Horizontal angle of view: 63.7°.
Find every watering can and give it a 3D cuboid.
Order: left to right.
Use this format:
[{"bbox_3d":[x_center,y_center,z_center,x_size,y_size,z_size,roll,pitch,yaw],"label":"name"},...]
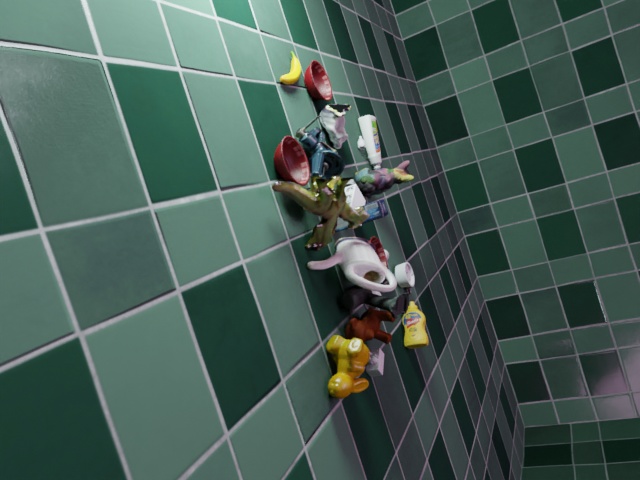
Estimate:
[{"bbox_3d":[0.100,0.071,1.696,0.346,0.102,0.229,19,28,-24],"label":"watering can"}]

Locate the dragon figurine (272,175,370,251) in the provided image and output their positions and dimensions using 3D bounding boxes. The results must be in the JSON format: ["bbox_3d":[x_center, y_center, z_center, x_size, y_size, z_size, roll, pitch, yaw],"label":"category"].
[{"bbox_3d":[0.005,-0.080,1.585,0.413,0.123,0.240,-10,109,-41],"label":"dragon figurine"}]

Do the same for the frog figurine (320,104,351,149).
[{"bbox_3d":[0.054,-0.438,1.987,0.141,0.123,0.156,-83,-177,-55],"label":"frog figurine"}]
